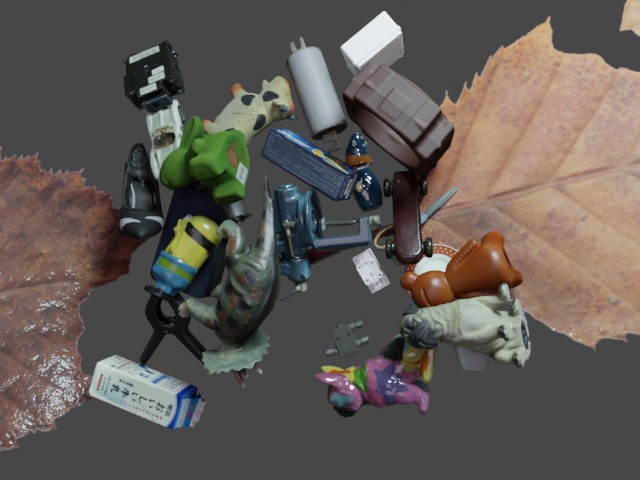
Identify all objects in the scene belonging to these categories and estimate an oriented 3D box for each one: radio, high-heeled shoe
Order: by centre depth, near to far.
[{"bbox_3d":[-0.355,-0.101,1.069,0.086,0.249,0.145,0,111,-23],"label":"high-heeled shoe"},{"bbox_3d":[-0.255,-0.005,1.114,0.131,0.073,0.229,16,90,10],"label":"radio"}]

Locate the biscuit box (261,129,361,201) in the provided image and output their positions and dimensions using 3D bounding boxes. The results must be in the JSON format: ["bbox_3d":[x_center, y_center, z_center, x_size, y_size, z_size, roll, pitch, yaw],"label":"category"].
[{"bbox_3d":[-0.021,-0.150,1.053,0.203,0.059,0.062,34,114,24],"label":"biscuit box"}]

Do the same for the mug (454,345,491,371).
[{"bbox_3d":[0.301,0.190,1.019,0.110,0.081,0.107,0,97,-5],"label":"mug"}]

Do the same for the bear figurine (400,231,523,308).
[{"bbox_3d":[0.261,0.075,0.997,0.196,0.132,0.120,-29,83,25],"label":"bear figurine"}]

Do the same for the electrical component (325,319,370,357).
[{"bbox_3d":[0.050,0.200,1.082,0.094,0.021,0.063,-23,85,9],"label":"electrical component"}]

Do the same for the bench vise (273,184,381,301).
[{"bbox_3d":[0.000,-0.004,1.050,0.241,0.129,0.223,-5,91,13],"label":"bench vise"}]

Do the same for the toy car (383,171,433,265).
[{"bbox_3d":[0.168,-0.044,1.035,0.089,0.053,0.202,-5,61,10],"label":"toy car"}]

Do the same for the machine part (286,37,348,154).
[{"bbox_3d":[-0.007,-0.292,1.077,0.079,0.079,0.243,-20,84,8],"label":"machine part"}]

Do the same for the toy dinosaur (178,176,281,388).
[{"bbox_3d":[-0.137,0.099,1.000,0.192,0.131,0.404,38,116,27],"label":"toy dinosaur"}]

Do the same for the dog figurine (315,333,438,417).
[{"bbox_3d":[0.105,0.249,1.026,0.219,0.108,0.191,8,93,8],"label":"dog figurine"}]

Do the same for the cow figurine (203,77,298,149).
[{"bbox_3d":[-0.134,-0.253,1.094,0.195,0.085,0.127,-46,76,3],"label":"cow figurine"}]

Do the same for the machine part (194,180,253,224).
[{"bbox_3d":[-0.190,-0.090,1.052,0.084,0.039,0.139,-34,77,-8],"label":"machine part"}]

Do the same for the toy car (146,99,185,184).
[{"bbox_3d":[-0.318,-0.209,1.117,0.074,0.056,0.202,-16,67,9],"label":"toy car"}]

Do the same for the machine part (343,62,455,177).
[{"bbox_3d":[0.145,-0.219,0.984,0.201,0.201,0.087,41,89,12],"label":"machine part"}]

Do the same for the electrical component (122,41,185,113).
[{"bbox_3d":[-0.349,-0.335,1.127,0.115,0.058,0.134,-18,65,11],"label":"electrical component"}]

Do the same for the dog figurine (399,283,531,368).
[{"bbox_3d":[0.255,0.164,0.942,0.191,0.121,0.172,-15,126,33],"label":"dog figurine"}]

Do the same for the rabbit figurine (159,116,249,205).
[{"bbox_3d":[-0.228,-0.151,1.000,0.170,0.121,0.159,-6,65,25],"label":"rabbit figurine"}]

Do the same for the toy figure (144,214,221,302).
[{"bbox_3d":[-0.259,0.035,1.031,0.089,0.082,0.180,29,78,-12],"label":"toy figure"}]

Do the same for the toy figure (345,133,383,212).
[{"bbox_3d":[0.082,-0.134,1.064,0.058,0.064,0.154,-17,84,7],"label":"toy figure"}]
